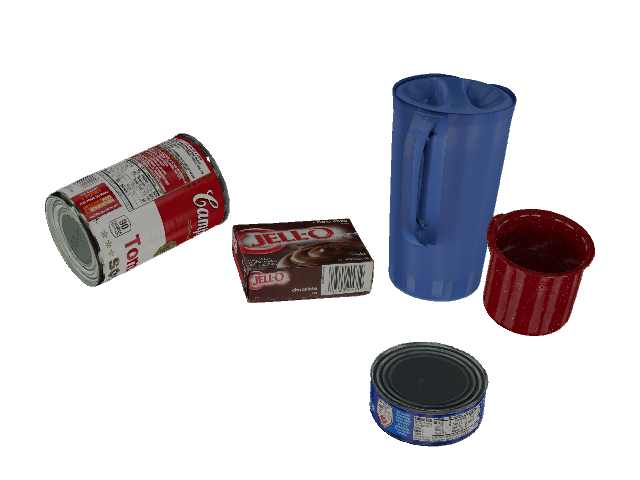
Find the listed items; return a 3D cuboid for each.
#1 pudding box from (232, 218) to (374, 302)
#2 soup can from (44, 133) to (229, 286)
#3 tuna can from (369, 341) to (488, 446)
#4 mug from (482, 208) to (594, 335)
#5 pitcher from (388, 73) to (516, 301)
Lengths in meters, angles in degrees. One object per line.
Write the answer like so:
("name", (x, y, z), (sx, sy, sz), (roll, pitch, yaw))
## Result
("pudding box", (-0.018, 0.016, 0.946), (0.113, 0.039, 0.090), (-2, 27, -13))
("soup can", (-0.120, -0.021, 0.704), (0.102, 0.068, 0.069), (-29, 15, -30))
("tuna can", (0.079, 0.112, 0.785), (0.086, 0.034, 0.086), (1, 29, -1))
("mug", (0.186, 0.024, 0.968), (0.093, 0.081, 0.117), (-17, 44, -23))
("pitcher", (0.133, -0.054, 1.192), (0.149, 0.243, 0.145), (-6, 28, -17))
